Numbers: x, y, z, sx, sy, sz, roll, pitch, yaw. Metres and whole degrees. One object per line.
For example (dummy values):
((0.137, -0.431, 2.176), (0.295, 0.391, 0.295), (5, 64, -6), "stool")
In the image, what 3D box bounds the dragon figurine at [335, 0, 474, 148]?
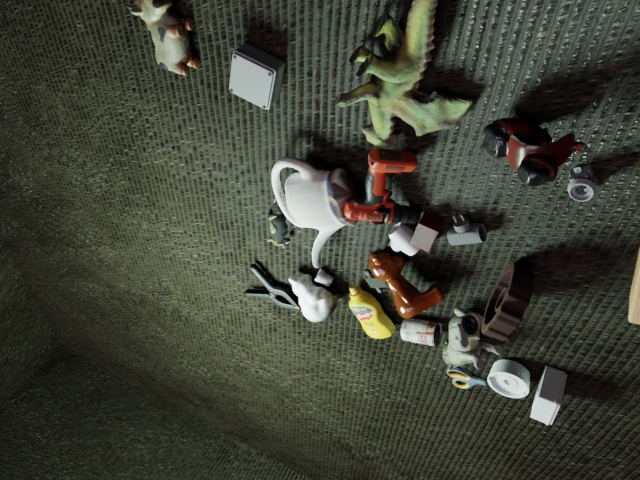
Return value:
((0.186, -0.306, 0.990), (0.241, 0.125, 0.403), (28, 145, -19), "dragon figurine")

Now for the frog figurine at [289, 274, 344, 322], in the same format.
((-0.031, 0.172, 1.566), (0.158, 0.124, 0.136), (34, 161, -16), "frog figurine")

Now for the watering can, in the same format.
((0.004, -0.066, 1.316), (0.224, 0.106, 0.341), (-2, 126, 35), "watering can")
